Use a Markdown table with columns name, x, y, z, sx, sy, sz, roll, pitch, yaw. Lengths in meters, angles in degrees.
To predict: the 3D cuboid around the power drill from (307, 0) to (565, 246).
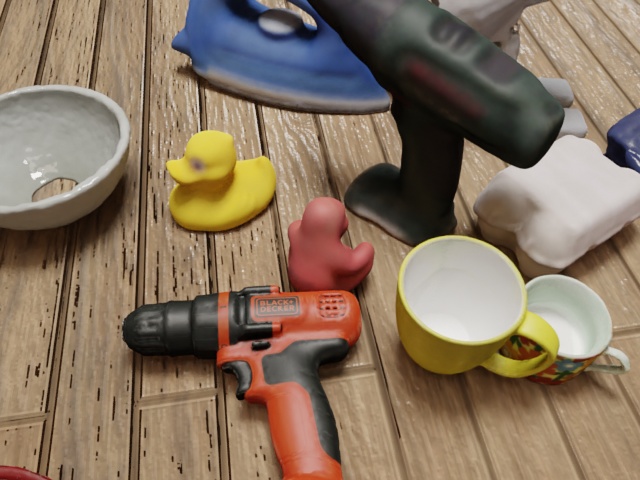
| name | x | y | z | sx | sy | sz | roll | pitch | yaw |
| --- | --- | --- | --- | --- | --- | --- | --- | --- | --- |
| power drill | 0.076 | -0.101 | 0.485 | 0.229 | 0.208 | 0.076 | 31 | 57 | 21 |

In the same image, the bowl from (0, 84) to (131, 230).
| name | x | y | z | sx | sy | sz | roll | pitch | yaw |
| --- | --- | --- | --- | --- | --- | --- | --- | --- | --- |
| bowl | -0.253 | -0.066 | 0.530 | 0.167 | 0.075 | 0.167 | 1 | 51 | -1 |

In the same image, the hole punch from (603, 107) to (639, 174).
| name | x | y | z | sx | sy | sz | roll | pitch | yaw |
| --- | --- | --- | --- | --- | --- | --- | --- | --- | --- |
| hole punch | 0.347 | -0.087 | 0.560 | 0.101 | 0.091 | 0.108 | -21 | 55 | -18 |

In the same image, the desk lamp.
| name | x | y | z | sx | sy | sz | roll | pitch | yaw |
| --- | --- | --- | --- | --- | --- | --- | --- | --- | --- |
| desk lamp | 0.191 | -0.214 | 0.576 | 0.203 | 0.214 | 0.118 | 1 | 51 | -1 |

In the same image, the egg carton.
| name | x | y | z | sx | sy | sz | roll | pitch | yaw |
| --- | --- | --- | --- | --- | --- | --- | --- | --- | --- |
| egg carton | 0.220 | -0.033 | 0.525 | 0.150 | 0.069 | 0.107 | -29 | 58 | -23 |

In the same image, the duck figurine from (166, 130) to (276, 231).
| name | x | y | z | sx | sy | sz | roll | pitch | yaw |
| --- | --- | --- | --- | --- | --- | --- | --- | --- | --- |
| duck figurine | -0.092 | -0.063 | 0.527 | 0.105 | 0.086 | 0.077 | -18 | 54 | -16 |

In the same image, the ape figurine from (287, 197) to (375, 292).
| name | x | y | z | sx | sy | sz | roll | pitch | yaw |
| --- | --- | --- | --- | --- | --- | --- | --- | --- | --- |
| ape figurine | 0.004 | 0.002 | 0.475 | 0.077 | 0.092 | 0.076 | 36 | 59 | 24 |

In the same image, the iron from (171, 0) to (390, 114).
| name | x | y | z | sx | sy | sz | roll | pitch | yaw |
| --- | --- | --- | --- | --- | --- | --- | --- | --- | --- |
| iron | -0.036 | -0.237 | 0.631 | 0.257 | 0.141 | 0.119 | 19 | 53 | 13 |
